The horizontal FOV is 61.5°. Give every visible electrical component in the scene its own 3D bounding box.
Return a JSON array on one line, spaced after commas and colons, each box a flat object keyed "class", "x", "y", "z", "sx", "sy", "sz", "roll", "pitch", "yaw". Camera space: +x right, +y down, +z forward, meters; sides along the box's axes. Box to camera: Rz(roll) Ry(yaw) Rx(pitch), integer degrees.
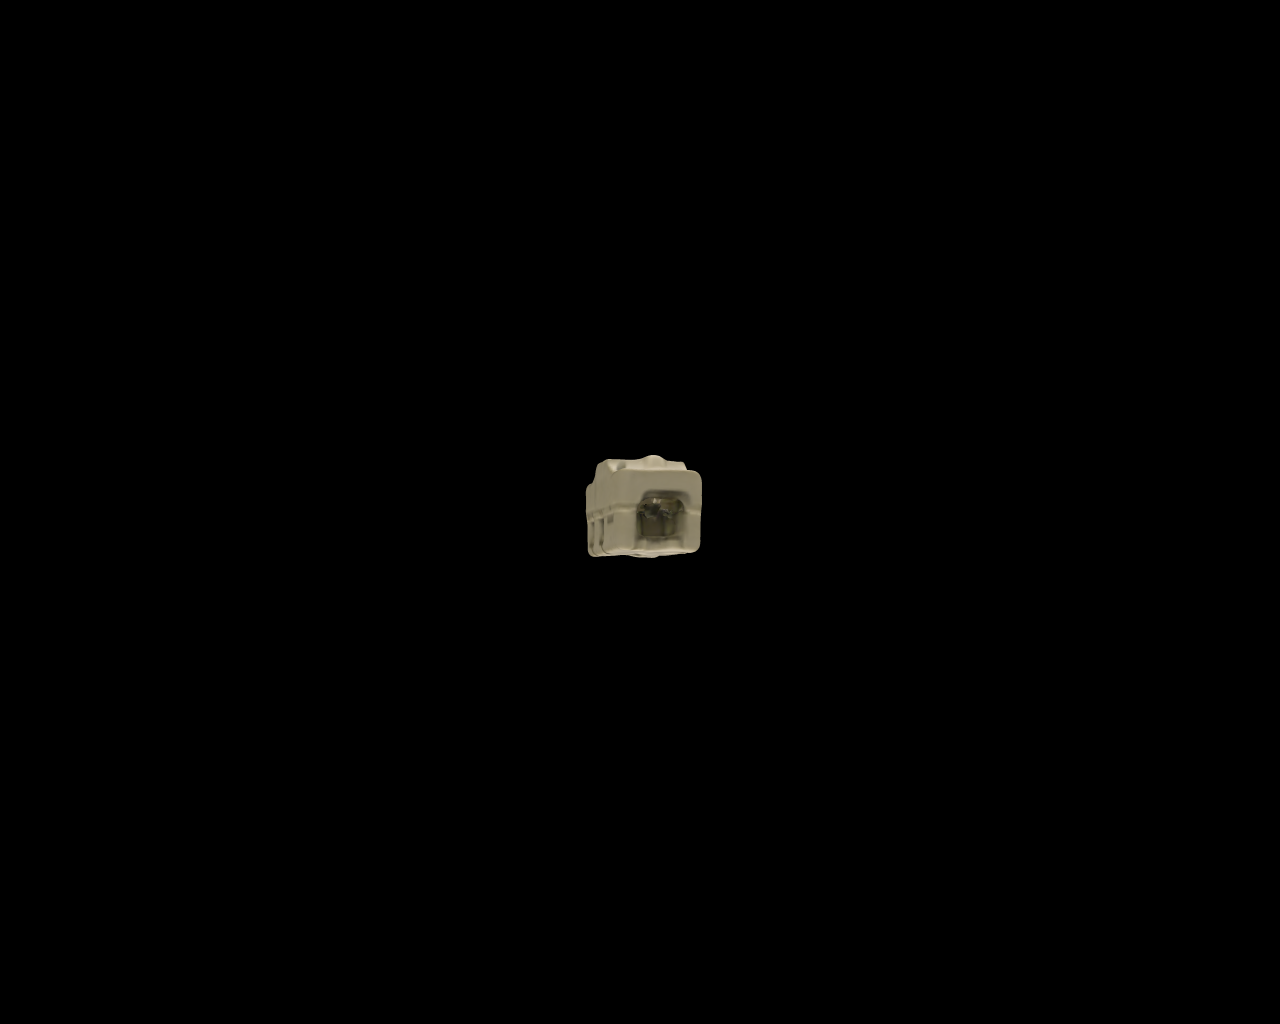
[{"class": "electrical component", "x": 0.001, "y": -0.003, "z": 0.650, "sx": 0.050, "sy": 0.055, "sz": 0.089, "roll": 1, "pitch": -5, "yaw": -15}]
